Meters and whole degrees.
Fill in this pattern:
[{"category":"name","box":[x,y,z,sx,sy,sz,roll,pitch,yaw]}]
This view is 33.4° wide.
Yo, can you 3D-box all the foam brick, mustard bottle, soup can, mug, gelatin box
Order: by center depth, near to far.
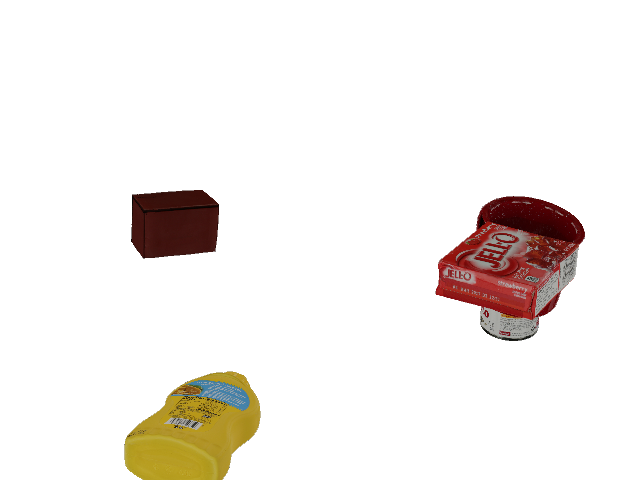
[{"category":"gelatin box","box":[0.134,0.019,0.758,0.073,0.030,0.089,16,27,28]},{"category":"mug","box":[0.180,0.011,0.988,0.093,0.081,0.117,-11,37,-28]},{"category":"mustard bottle","box":[-0.113,0.178,1.062,0.096,0.058,0.191,7,19,15]},{"category":"foam brick","box":[-0.147,-0.018,1.076,0.078,0.051,0.053,-5,22,-22]},{"category":"soup can","box":[0.215,0.052,1.189,0.068,0.102,0.068,0,28,0]}]
